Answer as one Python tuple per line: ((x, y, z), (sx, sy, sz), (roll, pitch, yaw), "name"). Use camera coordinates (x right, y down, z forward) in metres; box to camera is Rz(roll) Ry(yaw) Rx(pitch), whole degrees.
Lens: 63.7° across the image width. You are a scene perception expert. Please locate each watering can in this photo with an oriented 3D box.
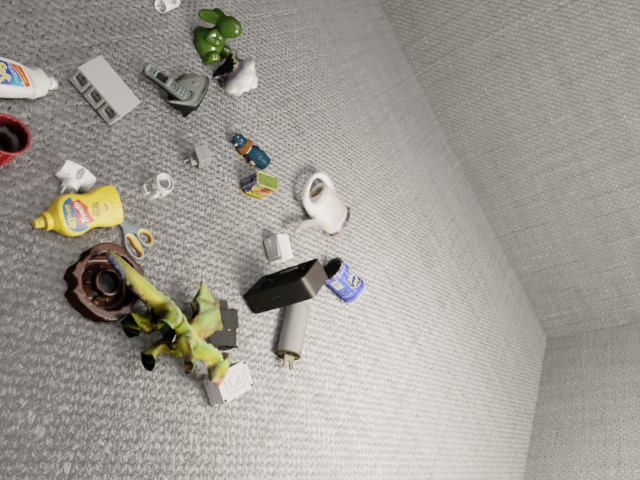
((0.006, -0.093, 1.852), (0.221, 0.103, 0.356), (45, 41, -27), "watering can")

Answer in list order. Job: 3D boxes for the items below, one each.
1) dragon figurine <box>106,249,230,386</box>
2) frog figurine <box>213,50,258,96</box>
((-0.333, 0.176, 1.232), (0.409, 0.121, 0.245), (65, 24, -3), "dragon figurine")
((-0.263, -0.551, 1.756), (0.158, 0.123, 0.138), (30, 83, -52), "frog figurine")
